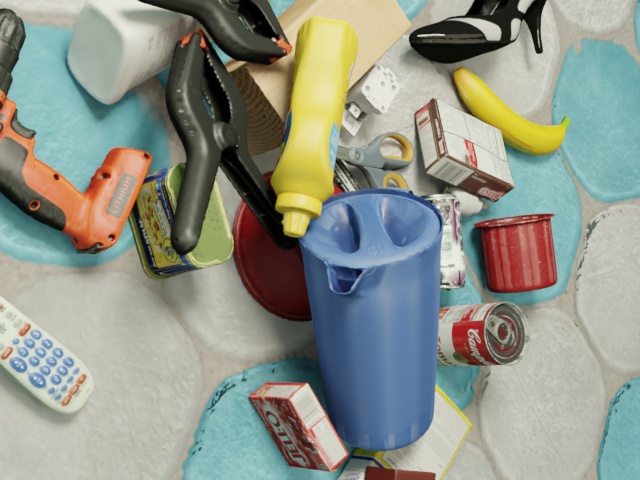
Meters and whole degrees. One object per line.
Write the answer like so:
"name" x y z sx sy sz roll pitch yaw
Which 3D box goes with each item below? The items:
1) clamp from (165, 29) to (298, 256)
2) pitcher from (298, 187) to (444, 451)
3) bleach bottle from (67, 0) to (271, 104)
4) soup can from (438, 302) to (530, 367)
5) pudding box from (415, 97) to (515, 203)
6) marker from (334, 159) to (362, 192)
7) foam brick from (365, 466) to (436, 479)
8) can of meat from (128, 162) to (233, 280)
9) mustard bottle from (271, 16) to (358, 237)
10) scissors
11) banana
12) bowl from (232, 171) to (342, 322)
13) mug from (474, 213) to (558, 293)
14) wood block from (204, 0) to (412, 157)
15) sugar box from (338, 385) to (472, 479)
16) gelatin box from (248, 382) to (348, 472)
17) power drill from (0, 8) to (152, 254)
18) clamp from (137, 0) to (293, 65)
"clamp" -0.086 -0.081 0.948 0.164 0.036 0.210 10 66 -56
"pitcher" 0.058 0.076 1.033 0.149 0.145 0.243 -18 125 -19
"bleach bottle" -0.120 -0.220 1.017 0.068 0.103 0.250 45 48 10
"soup can" 0.169 0.104 1.168 0.068 0.102 0.068 6 80 -36
"pudding box" 0.165 -0.102 1.216 0.113 0.039 0.090 21 46 -34
"marker" 0.016 -0.080 1.134 0.020 0.020 0.121 -46 111 -31
"foam brick" 0.076 0.265 1.056 0.052 0.051 0.078 14 77 -31
"can of meat" -0.129 -0.019 0.979 0.057 0.084 0.102 -18 94 -36
"mustard bottle" -0.007 -0.096 0.963 0.058 0.096 0.191 10 77 -1
"scissors" 0.043 -0.070 1.125 0.201 0.016 0.096 -16 97 -51
"banana" 0.234 -0.146 1.294 0.197 0.037 0.069 19 53 -34
"bowl" -0.007 0.001 1.084 0.161 0.055 0.162 6 80 -36
"mug" 0.233 0.014 1.246 0.117 0.093 0.081 -21 104 -73
"wood block" -0.013 -0.187 1.084 0.090 0.090 0.205 53 57 -18
"sugar box" 0.084 0.236 1.125 0.093 0.048 0.176 47 63 -21
"gelatin box" -0.021 0.182 1.037 0.030 0.073 0.089 -37 106 -33
"power drill" -0.243 -0.084 0.924 0.187 0.057 0.184 29 71 -27
"clamp" -0.095 -0.208 0.938 0.171 0.039 0.120 43 52 -24
